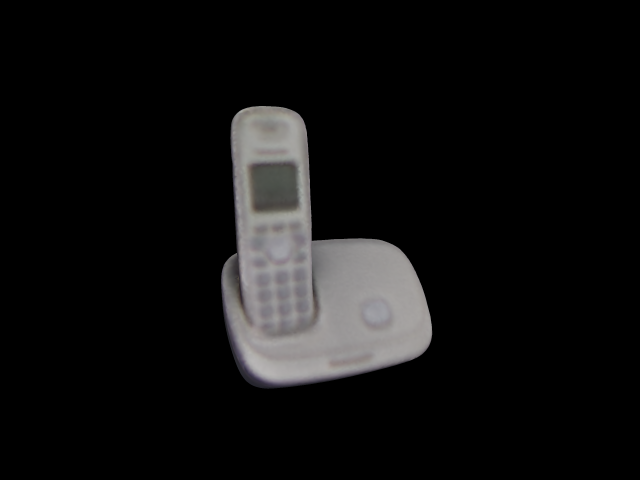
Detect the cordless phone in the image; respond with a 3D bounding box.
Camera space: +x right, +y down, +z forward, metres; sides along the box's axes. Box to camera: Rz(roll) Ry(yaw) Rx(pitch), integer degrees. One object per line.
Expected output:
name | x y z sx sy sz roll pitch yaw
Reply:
cordless phone | 0.004 0.001 0.400 0.148 0.185 0.094 -6 15 -23
